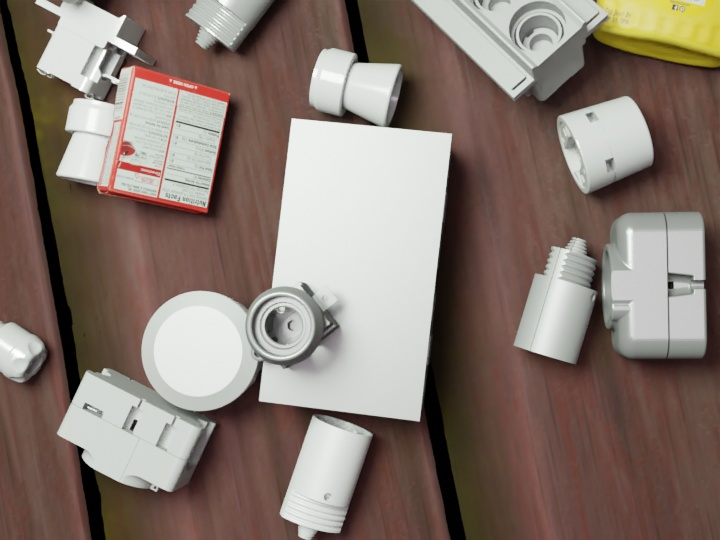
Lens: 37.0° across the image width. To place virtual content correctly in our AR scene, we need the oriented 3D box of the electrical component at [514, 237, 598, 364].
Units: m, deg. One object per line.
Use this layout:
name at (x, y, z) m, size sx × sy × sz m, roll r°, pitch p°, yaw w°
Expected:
electrical component at (0.135, 0.018, 0.719) m, size 0.043 × 0.043 × 0.081 m, roll 17°, pitch 90°, yaw 7°

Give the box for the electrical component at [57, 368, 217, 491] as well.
electrical component at (-0.155, 0.113, 0.743) m, size 0.089 × 0.050 × 0.055 m, roll 25°, pitch 90°, yaw 7°

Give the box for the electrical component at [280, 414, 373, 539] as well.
electrical component at (-0.025, 0.143, 0.732) m, size 0.043 × 0.043 × 0.081 m, roll 19°, pitch 90°, yaw 7°

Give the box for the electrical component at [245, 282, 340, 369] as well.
electrical component at (-0.044, 0.035, 0.669) m, size 0.066 × 0.055 × 0.048 m, roll -39°, pitch 84°, yaw 3°

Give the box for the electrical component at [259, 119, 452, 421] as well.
electrical component at (0.000, 0.000, 0.726) m, size 0.105 × 0.060 × 0.186 m, roll 6°, pitch 88°, yaw 6°

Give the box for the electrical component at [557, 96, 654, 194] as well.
electrical component at (0.164, -0.084, 0.716) m, size 0.047 × 0.055 × 0.055 m, roll -20°, pitch 86°, yaw 1°

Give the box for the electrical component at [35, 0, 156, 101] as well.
electrical component at (-0.193, -0.157, 0.763) m, size 0.081 × 0.042 × 0.063 m, roll 28°, pitch 92°, yaw 7°

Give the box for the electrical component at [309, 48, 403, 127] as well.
electrical component at (-0.002, -0.125, 0.739) m, size 0.055 × 0.045 × 0.045 m, roll 15°, pitch 89°, yaw 7°

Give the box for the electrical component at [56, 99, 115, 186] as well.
electrical component at (-0.186, -0.089, 0.758) m, size 0.045 × 0.045 × 0.055 m, roll 10°, pitch 88°, yaw 6°

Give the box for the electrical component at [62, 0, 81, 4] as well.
electrical component at (-0.161, -0.232, 0.737) m, size 0.074 × 0.052 × 0.138 m, roll 33°, pitch 64°, yaw 6°

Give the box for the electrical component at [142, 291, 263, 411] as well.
electrical component at (-0.105, 0.055, 0.740) m, size 0.080 × 0.051 × 0.080 m, roll 0°, pitch 88°, yaw 6°

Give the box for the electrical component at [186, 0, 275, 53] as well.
electrical component at (-0.087, -0.189, 0.752) m, size 0.043 × 0.043 × 0.081 m, roll 38°, pitch 92°, yaw 6°

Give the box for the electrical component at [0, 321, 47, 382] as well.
electrical component at (-0.256, 0.052, 0.765) m, size 0.061 × 0.035 × 0.035 m, roll 31°, pitch 91°, yaw 9°

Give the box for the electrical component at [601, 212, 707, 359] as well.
electrical component at (0.192, 0.011, 0.708) m, size 0.059 × 0.054 × 0.095 m, roll -1°, pitch 88°, yaw 6°

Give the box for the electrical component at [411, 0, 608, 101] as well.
electrical component at (0.093, -0.172, 0.709) m, size 0.079 × 0.063 × 0.121 m, roll -42°, pitch 69°, yaw 1°
